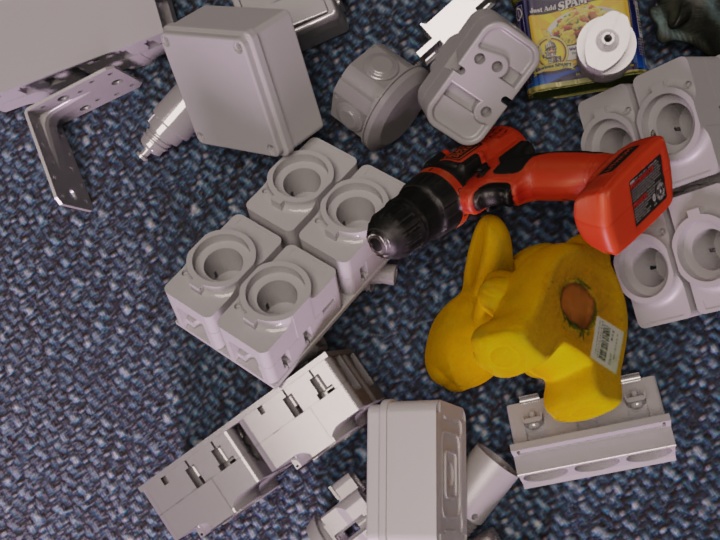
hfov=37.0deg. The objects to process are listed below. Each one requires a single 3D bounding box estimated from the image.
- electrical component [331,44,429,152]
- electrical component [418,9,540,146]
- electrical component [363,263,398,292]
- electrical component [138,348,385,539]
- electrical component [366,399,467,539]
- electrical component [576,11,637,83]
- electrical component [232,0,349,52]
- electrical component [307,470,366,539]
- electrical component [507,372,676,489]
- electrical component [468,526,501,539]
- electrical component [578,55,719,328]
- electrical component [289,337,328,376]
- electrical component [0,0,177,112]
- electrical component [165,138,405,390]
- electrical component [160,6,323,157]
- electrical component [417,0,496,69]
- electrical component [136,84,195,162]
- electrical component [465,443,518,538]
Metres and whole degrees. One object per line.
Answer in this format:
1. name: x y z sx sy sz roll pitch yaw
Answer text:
1. electrical component: 0.017 -0.143 0.892 0.051 0.080 0.080 39 95 16
2. electrical component: 0.091 -0.153 0.847 0.054 0.059 0.095 30 109 -19
3. electrical component: 0.000 0.000 0.907 0.062 0.043 0.043 8 89 10
4. electrical component: -0.074 0.144 0.883 0.186 0.105 0.060 -36 81 8
5. electrical component: 0.045 0.160 0.838 0.057 0.078 0.113 -5 75 22
6. electrical component: 0.184 -0.166 0.803 0.043 0.081 0.043 1 93 11
7. electrical component: -0.055 -0.226 0.919 0.096 0.061 0.061 -22 83 9
8. electrical component: -0.007 0.215 0.891 0.057 0.058 0.078 -39 81 4
9. electrical component: 0.182 0.127 0.853 0.121 0.078 0.063 -13 63 10
10. electrical component: 0.127 0.247 0.868 0.076 0.047 0.083 -32 82 8
11. electrical component: 0.244 -0.058 0.825 0.105 0.060 0.186 -21 82 49
12. electrical component: -0.080 0.045 0.915 0.059 0.054 0.095 -35 81 8
13. electrical component: -0.262 -0.222 0.960 0.186 0.060 0.105 -18 84 10
14. electrical component: -0.052 -0.013 0.856 0.105 0.060 0.186 30 64 24
15. electrical component: -0.097 -0.156 0.882 0.109 0.056 0.108 15 134 41
16. electrical component: 0.090 -0.193 0.899 0.081 0.042 0.063 -42 84 7
17. electrical component: -0.167 -0.128 0.947 0.040 0.040 0.078 44 96 10
18. electrical component: 0.088 0.187 0.880 0.043 0.043 0.081 38 95 11
